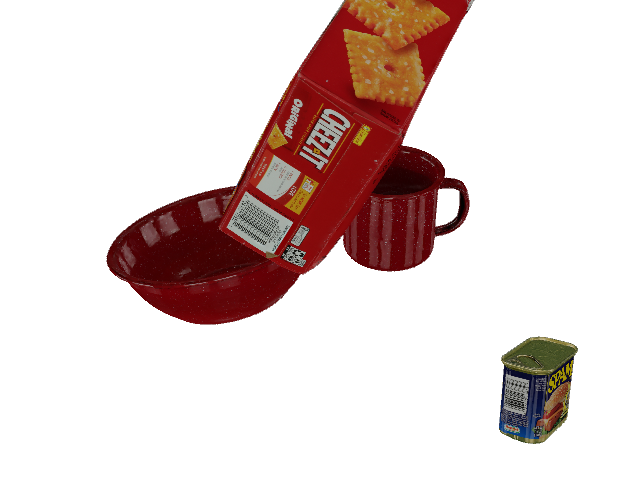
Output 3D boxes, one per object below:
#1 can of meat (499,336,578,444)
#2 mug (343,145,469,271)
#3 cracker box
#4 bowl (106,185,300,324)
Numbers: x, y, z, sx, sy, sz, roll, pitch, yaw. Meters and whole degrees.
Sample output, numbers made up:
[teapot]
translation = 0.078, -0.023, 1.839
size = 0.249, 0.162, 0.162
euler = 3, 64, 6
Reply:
[can of meat]
translation = 0.230, 0.159, 1.136
size = 0.058, 0.084, 0.101
euler = 12, 17, 31
[mug]
translation = 0.073, -0.028, 0.938
size = 0.117, 0.081, 0.093
euler = -4, 33, -5
[cracker box]
translation = 0.031, -0.103, 0.663
size = 0.072, 0.213, 0.164
euler = 31, -36, -2
[bowl]
translation = -0.072, 0.015, 0.789
size = 0.162, 0.055, 0.162
euler = -11, 25, 5
